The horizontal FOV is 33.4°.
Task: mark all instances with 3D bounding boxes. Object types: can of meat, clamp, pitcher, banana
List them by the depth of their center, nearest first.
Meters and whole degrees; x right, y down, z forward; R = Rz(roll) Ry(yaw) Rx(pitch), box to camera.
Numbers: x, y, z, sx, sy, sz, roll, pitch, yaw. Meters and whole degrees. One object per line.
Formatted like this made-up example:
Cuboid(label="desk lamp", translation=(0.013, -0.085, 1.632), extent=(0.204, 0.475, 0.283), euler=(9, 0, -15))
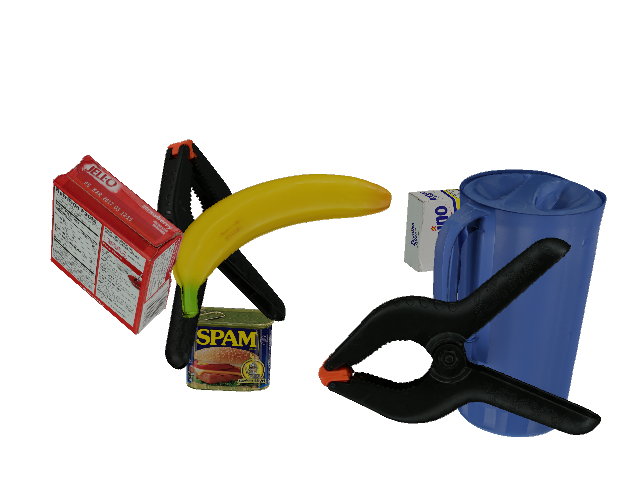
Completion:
Cuboid(label="clamp", translation=(0.088, 0.079, 0.659), extent=(0.171, 0.120, 0.039), euler=(-19, -6, 11))
Cuboid(label="banana", translation=(-0.039, -0.011, 0.803), extent=(0.197, 0.069, 0.037), euler=(-30, -10, -26))
Cuboid(label="pitcher", translation=(0.182, 0.062, 1.017), extent=(0.149, 0.243, 0.145), euler=(5, 21, 9))
Cuboid(label="clamp", translation=(-0.104, 0.007, 1.037), extent=(0.036, 0.210, 0.164), euler=(-9, 1, 37))
Cuboid(label="can of meat", translation=(-0.105, 0.125, 1.228), extent=(0.102, 0.084, 0.057), euler=(3, 13, 1))

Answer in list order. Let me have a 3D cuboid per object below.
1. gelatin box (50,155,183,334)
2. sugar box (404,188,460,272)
Cuboid(label="gelatin box", translation=(-0.119, 0.003, 0.616), extent=(0.030, 0.073, 0.089), euler=(-44, -13, -34))
Cuboid(label="sugar box", translation=(0.192, -0.017, 1.305), extent=(0.176, 0.093, 0.048), euler=(-7, 22, -21))
